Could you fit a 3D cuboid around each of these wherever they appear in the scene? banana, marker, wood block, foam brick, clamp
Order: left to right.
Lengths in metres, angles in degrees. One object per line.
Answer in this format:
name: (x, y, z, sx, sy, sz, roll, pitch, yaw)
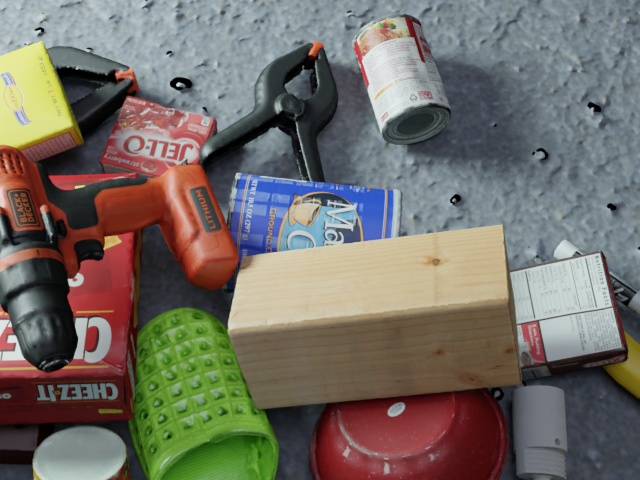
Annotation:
foam brick: (-0.256, 0.149, 0.854, 0.078, 0.051, 0.053, 1, 66, -2)
clamp: (-0.273, -0.120, 0.981, 0.210, 0.036, 0.164, -4, 70, -2)
clamp: (-0.040, -0.114, 0.983, 0.120, 0.039, 0.171, 18, 60, -13)
wood block: (0.044, 0.060, 0.818, 0.206, 0.090, 0.090, -7, 38, 12)
marker: (0.258, 0.041, 0.929, 0.121, 0.020, 0.020, 38, 69, 24)
banana: (0.300, 0.116, 0.899, 0.198, 0.037, 0.069, 34, 69, 12)

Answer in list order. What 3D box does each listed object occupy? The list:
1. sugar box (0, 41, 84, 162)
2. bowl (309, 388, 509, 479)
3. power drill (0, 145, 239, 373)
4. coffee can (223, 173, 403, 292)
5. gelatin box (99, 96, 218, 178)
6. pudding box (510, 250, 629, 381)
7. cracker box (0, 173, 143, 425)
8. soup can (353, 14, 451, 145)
sugar box: (-0.306, -0.098, 0.930, 0.176, 0.048, 0.093, -22, 73, -7)
bowl: (0.064, 0.145, 0.833, 0.162, 0.055, 0.162, -9, 46, 10)
power drill: (-0.158, 0.007, 0.805, 0.187, 0.057, 0.184, -4, 60, -37)
coffee can: (-0.006, 0.001, 0.902, 0.140, 0.103, 0.103, 6, 66, 1)
gelatin box: (-0.146, -0.085, 0.974, 0.089, 0.030, 0.073, 15, 67, 5)
pudding box: (0.193, 0.066, 0.898, 0.113, 0.039, 0.090, -12, 65, 14)
cracker box: (-0.229, 0.041, 0.861, 0.164, 0.072, 0.213, -2, 47, -4)
soup can: (0.076, -0.148, 0.991, 0.068, 0.068, 0.102, -13, 68, -8)
